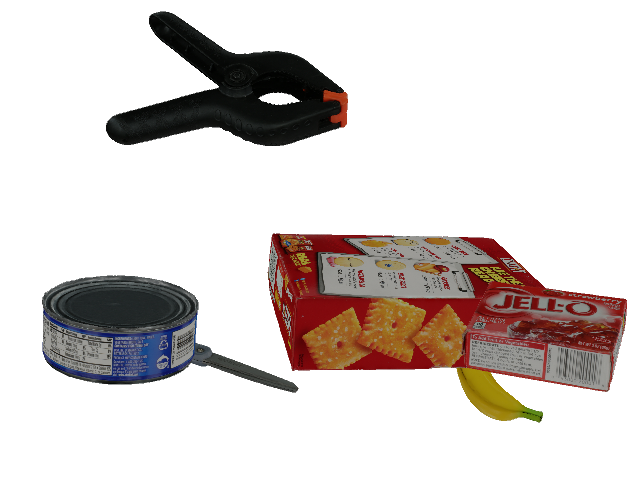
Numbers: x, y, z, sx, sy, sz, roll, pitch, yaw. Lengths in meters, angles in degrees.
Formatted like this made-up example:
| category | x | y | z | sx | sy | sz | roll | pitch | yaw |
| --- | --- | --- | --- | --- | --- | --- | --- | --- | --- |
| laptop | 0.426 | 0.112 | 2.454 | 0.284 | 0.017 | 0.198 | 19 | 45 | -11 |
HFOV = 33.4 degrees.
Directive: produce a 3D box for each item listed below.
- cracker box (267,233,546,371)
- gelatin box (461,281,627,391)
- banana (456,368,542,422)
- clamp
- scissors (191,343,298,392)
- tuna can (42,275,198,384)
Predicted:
| category | x | y | z | sx | sy | sz | roll | pitch | yaw |
| --- | --- | --- | --- | --- | --- | --- | --- | --- | --- |
| cracker box | 0.070 | 0.051 | 0.915 | 0.213 | 0.072 | 0.164 | 1 | 18 | -10 |
| gelatin box | 0.139 | 0.056 | 0.657 | 0.089 | 0.030 | 0.073 | 8 | 25 | 20 |
| banana | 0.194 | 0.158 | 1.254 | 0.069 | 0.037 | 0.198 | 10 | 25 | -16 |
| clamp | -0.064 | -0.117 | 0.782 | 0.171 | 0.120 | 0.039 | 4 | -26 | 0 |
| scissors | -0.112 | 0.093 | 0.974 | 0.202 | 0.016 | 0.096 | 10 | 28 | 4 |
| tuna can | -0.112 | 0.049 | 0.596 | 0.086 | 0.034 | 0.086 | 5 | 16 | -2 |
